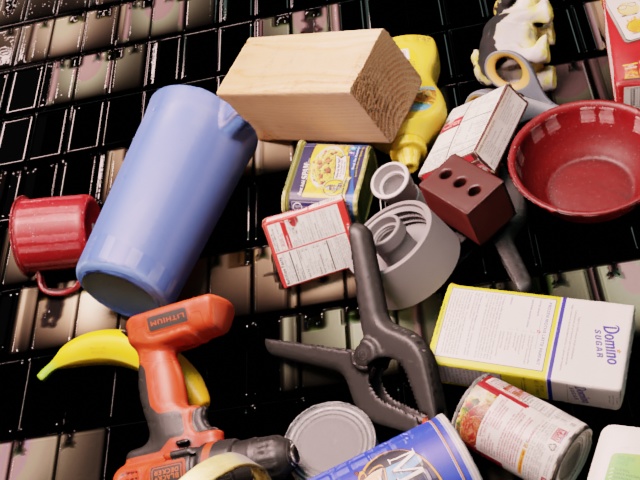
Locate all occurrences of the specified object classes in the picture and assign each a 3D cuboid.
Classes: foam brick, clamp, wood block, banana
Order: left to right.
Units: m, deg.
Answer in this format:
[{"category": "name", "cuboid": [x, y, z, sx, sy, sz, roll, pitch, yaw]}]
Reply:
[{"category": "banana", "cuboid": [-0.191, 0.127, 1.087, 0.198, 0.037, 0.069, 6, 71, 23]}, {"category": "wood block", "cuboid": [-0.002, -0.171, 1.196, 0.207, 0.090, 0.090, 7, 61, 44]}, {"category": "clamp", "cuboid": [0.041, 0.111, 1.003, 0.165, 0.036, 0.210, -48, 60, 24]}, {"category": "foam brick", "cuboid": [0.147, -0.041, 1.061, 0.053, 0.051, 0.078, -42, 42, -11]}, {"category": "clamp", "cuboid": [0.159, -0.005, 1.088, 0.120, 0.039, 0.171, -2, 49, 16]}]

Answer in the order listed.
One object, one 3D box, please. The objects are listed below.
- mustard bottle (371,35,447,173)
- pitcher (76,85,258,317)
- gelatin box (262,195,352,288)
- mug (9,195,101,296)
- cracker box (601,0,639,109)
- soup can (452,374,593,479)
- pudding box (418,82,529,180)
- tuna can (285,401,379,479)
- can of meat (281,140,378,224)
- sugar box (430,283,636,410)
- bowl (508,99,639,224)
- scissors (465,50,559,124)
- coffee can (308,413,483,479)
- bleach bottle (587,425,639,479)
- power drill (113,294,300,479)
[{"category": "mustard bottle", "cuboid": [0.095, -0.151, 1.215, 0.096, 0.058, 0.191, -11, 49, 10]}, {"category": "pitcher", "cuboid": [-0.175, -0.037, 1.168, 0.145, 0.149, 0.242, 16, 59, 9]}, {"category": "gelatin box", "cuboid": [-0.007, 0.001, 1.109, 0.089, 0.073, 0.030, -18, 12, 3]}, {"category": "mug", "cuboid": [-0.290, 0.004, 1.191, 0.081, 0.093, 0.117, -5, 80, 6]}, {"category": "cracker box", "cuboid": [0.401, -0.226, 1.178, 0.164, 0.072, 0.213, -4, 49, 12]}, {"category": "soup can", "cuboid": [0.174, 0.167, 0.918, 0.102, 0.068, 0.068, 26, 62, 32]}, {"category": "pudding box", "cuboid": [0.164, -0.107, 1.140, 0.090, 0.039, 0.113, -21, 34, 51]}, {"category": "tuna can", "cuboid": [0.012, 0.192, 0.969, 0.086, 0.033, 0.086, -9, 49, 10]}, {"category": "can of meat", "cuboid": [0.013, -0.059, 1.165, 0.084, 0.057, 0.102, 3, 52, 17]}, {"category": "sugar box", "cuboid": [0.195, 0.097, 0.986, 0.176, 0.048, 0.093, 8, 56, 19]}, {"category": "bowl", "cuboid": [0.276, -0.070, 1.094, 0.162, 0.055, 0.162, -9, 49, 10]}, {"category": "scissors", "cuboid": [0.257, -0.156, 1.163, 0.202, 0.096, 0.016, 8, 14, 25]}, {"category": "coffee can", "cuboid": [0.062, 0.220, 0.885, 0.140, 0.103, 0.103, -25, 48, -4]}, {"category": "bleach bottle", "cuboid": [0.238, 0.270, 0.818, 0.103, 0.068, 0.250, 9, 57, 23]}, {"category": "power drill", "cuboid": [-0.111, 0.149, 0.987, 0.185, 0.057, 0.187, -16, 62, 18]}]
